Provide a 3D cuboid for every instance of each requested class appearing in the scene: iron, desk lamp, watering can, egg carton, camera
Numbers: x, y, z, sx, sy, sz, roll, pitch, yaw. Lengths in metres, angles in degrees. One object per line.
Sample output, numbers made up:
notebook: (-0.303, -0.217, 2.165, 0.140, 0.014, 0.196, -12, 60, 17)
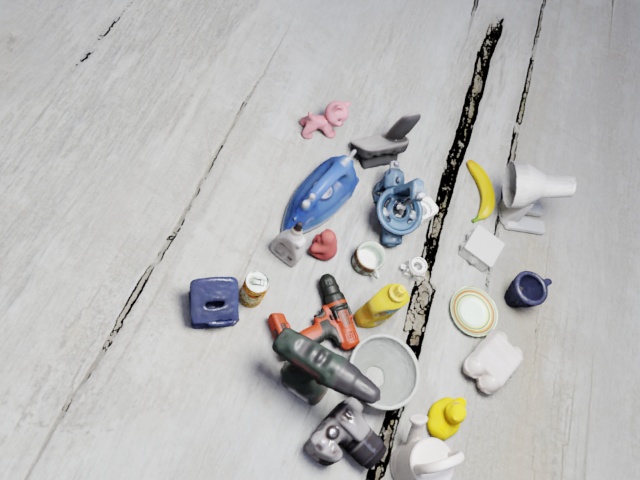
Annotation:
iron: (0.002, -0.115, 1.387, 0.118, 0.141, 0.259, 39, 61, 3)
desk lamp: (0.556, -0.116, 1.516, 0.203, 0.213, 0.118, 8, 64, -13)
watering can: (0.218, 0.448, 1.165, 0.101, 0.194, 0.173, -32, 78, -26)
egg carton: (0.413, 0.291, 1.368, 0.107, 0.069, 0.150, 46, 62, 7)
camera: (0.064, 0.416, 1.185, 0.137, 0.100, 0.143, 44, 62, 6)

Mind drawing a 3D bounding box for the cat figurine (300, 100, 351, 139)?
cat figurine: (0.020, -0.325, 1.502, 0.128, 0.117, 0.067, -8, 69, -20)

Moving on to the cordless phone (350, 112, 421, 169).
cordless phone: (0.173, -0.274, 1.487, 0.148, 0.185, 0.094, -18, 72, -23)

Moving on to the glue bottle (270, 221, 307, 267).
glue bottle: (-0.063, 0.000, 1.296, 0.078, 0.173, 0.037, 40, 61, 4)

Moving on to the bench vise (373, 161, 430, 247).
bench vise: (0.188, -0.112, 1.398, 0.122, 0.219, 0.207, -12, 70, -21)

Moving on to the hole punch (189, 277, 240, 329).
hole punch: (-0.225, 0.136, 1.231, 0.109, 0.091, 0.101, -3, 67, -18)

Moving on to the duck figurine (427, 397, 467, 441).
duck figurine: (0.290, 0.393, 1.274, 0.077, 0.086, 0.105, 39, 61, 3)

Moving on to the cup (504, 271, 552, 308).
cup: (0.525, 0.132, 1.461, 0.118, 0.095, 0.091, -17, 72, -23)

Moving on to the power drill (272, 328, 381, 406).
power drill: (-0.001, 0.273, 1.170, 0.229, 0.208, 0.076, 34, 61, 1)

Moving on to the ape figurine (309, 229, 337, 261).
ape figurine: (0.013, 0.005, 1.363, 0.078, 0.092, 0.076, -26, 76, -25)

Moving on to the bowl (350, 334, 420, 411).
bowl: (0.134, 0.299, 1.275, 0.168, 0.074, 0.167, 7, 64, -14)
